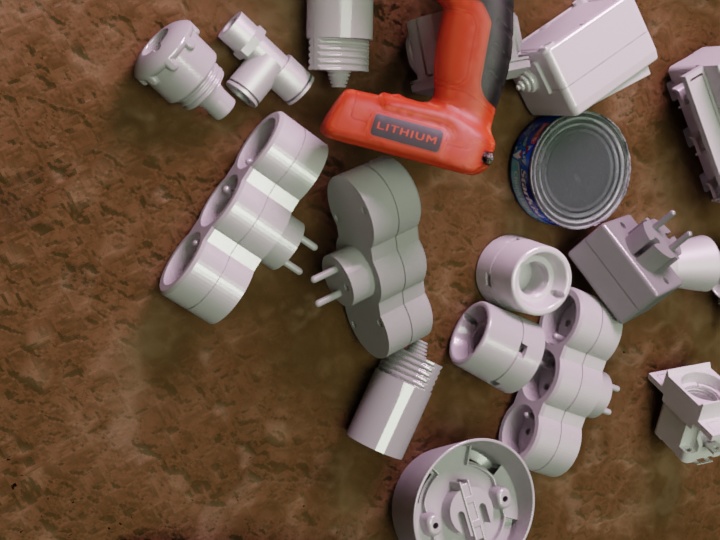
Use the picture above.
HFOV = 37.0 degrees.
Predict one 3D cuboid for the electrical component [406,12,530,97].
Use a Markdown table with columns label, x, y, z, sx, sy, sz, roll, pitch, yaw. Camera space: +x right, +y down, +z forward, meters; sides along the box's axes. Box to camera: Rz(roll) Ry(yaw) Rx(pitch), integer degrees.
| label | x | y | z | sx | sy | sz | roll | pitch | yaw |
| --- | --- | --- | --- | --- | --- | --- | --- | --- | --- |
| electrical component | 0.070 | -0.147 | 0.715 | 0.080 | 0.080 | 0.051 | -15 | 98 | -20 |

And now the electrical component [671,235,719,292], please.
| label | x | y | z | sx | sy | sz | roll | pitch | yaw |
| --- | --- | --- | --- | --- | --- | --- | --- | --- | --- |
| electrical component | 0.238 | -0.003 | 0.829 | 0.065 | 0.044 | 0.044 | -4 | 100 | -18 |

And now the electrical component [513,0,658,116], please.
| label | x | y | z | sx | sy | sz | roll | pitch | yaw |
| --- | --- | --- | --- | --- | --- | --- | --- | --- | --- |
| electrical component | 0.151 | -0.145 | 0.758 | 0.096 | 0.062 | 0.061 | -35 | 110 | -14 |

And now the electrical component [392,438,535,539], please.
| label | x | y | z | sx | sy | sz | roll | pitch | yaw |
| --- | --- | --- | --- | --- | --- | --- | --- | --- | --- |
| electrical component | 0.074 | 0.170 | 0.767 | 0.099 | 0.064 | 0.099 | 4 | 80 | -22 |

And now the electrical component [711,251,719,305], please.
| label | x | y | z | sx | sy | sz | roll | pitch | yaw |
| --- | --- | --- | --- | --- | --- | --- | --- | --- | --- |
| electrical component | 0.311 | 0.014 | 0.857 | 0.077 | 0.044 | 0.079 | -13 | 128 | -38 |

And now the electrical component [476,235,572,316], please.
| label | x | y | z | sx | sy | sz | roll | pitch | yaw |
| --- | --- | --- | --- | --- | --- | --- | --- | --- | --- |
| electrical component | 0.119 | 0.005 | 0.776 | 0.055 | 0.047 | 0.055 | -4 | 100 | -22 |

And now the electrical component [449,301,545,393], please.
| label | x | y | z | sx | sy | sz | roll | pitch | yaw |
| --- | --- | --- | --- | --- | --- | --- | --- | --- | --- |
| electrical component | 0.097 | 0.054 | 0.771 | 0.047 | 0.055 | 0.055 | 26 | 87 | -20 |

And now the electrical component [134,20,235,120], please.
| label | x | y | z | sx | sy | sz | roll | pitch | yaw |
| --- | --- | --- | --- | --- | --- | --- | --- | --- | --- |
| electrical component | -0.104 | -0.119 | 0.665 | 0.062 | 0.048 | 0.048 | 43 | 81 | -29 |

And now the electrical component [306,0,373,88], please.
| label | x | y | z | sx | sy | sz | roll | pitch | yaw |
| --- | --- | --- | --- | --- | --- | --- | --- | --- | --- |
| electrical component | -0.013 | -0.159 | 0.697 | 0.043 | 0.043 | 0.081 | -2 | 99 | -23 |

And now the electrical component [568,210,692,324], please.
| label | x | y | z | sx | sy | sz | roll | pitch | yaw |
| --- | --- | --- | --- | --- | --- | --- | --- | --- | --- |
| electrical component | 0.205 | -0.012 | 0.777 | 0.047 | 0.076 | 0.065 | -17 | 67 | -50 |

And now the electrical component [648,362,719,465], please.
| label | x | y | z | sx | sy | sz | roll | pitch | yaw |
| --- | --- | --- | --- | --- | --- | --- | --- | --- | --- |
| electrical component | 0.263 | 0.113 | 0.843 | 0.042 | 0.081 | 0.063 | -6 | 123 | -22 |

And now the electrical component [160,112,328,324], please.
| label | x | y | z | sx | sy | sz | roll | pitch | yaw |
| --- | --- | --- | --- | --- | --- | --- | --- | --- | --- |
| electrical component | -0.061 | -0.025 | 0.692 | 0.074 | 0.052 | 0.138 | 35 | 84 | -24 |

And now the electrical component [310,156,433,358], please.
| label | x | y | z | sx | sy | sz | roll | pitch | yaw |
| --- | --- | --- | --- | --- | --- | --- | --- | --- | --- |
| electrical component | 0.000 | 0.000 | 0.702 | 0.074 | 0.052 | 0.138 | -26 | 127 | -25 |

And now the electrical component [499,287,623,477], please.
| label | x | y | z | sx | sy | sz | roll | pitch | yaw |
| --- | --- | --- | --- | --- | --- | --- | --- | --- | --- |
| electrical component | 0.163 | 0.088 | 0.804 | 0.074 | 0.052 | 0.138 | 20 | 90 | -24 |

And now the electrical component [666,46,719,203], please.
| label | x | y | z | sx | sy | sz | roll | pitch | yaw |
| --- | --- | --- | --- | --- | --- | --- | --- | --- | --- |
| electrical component | 0.286 | -0.109 | 0.820 | 0.079 | 0.063 | 0.121 | -31 | 109 | -16 |

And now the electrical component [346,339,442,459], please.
| label | x | y | z | sx | sy | sz | roll | pitch | yaw |
| --- | --- | --- | --- | --- | --- | --- | --- | --- | --- |
| electrical component | 0.026 | 0.086 | 0.751 | 0.043 | 0.043 | 0.081 | 25 | 88 | -24 |
